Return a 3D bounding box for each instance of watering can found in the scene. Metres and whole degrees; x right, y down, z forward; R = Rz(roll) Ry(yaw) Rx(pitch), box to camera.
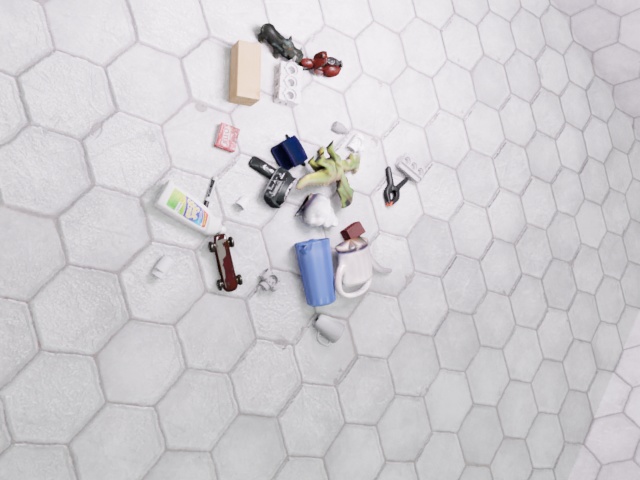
[{"bbox_3d":[0.164,0.090,1.992,0.351,0.104,0.222,-23,109,-46],"label":"watering can"}]

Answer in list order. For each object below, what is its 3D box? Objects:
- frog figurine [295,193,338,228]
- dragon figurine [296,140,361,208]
[{"bbox_3d":[0.006,-0.098,1.942,0.159,0.120,0.140,35,50,-10],"label":"frog figurine"},{"bbox_3d":[0.055,-0.229,1.952,0.240,0.121,0.419,50,45,-18],"label":"dragon figurine"}]
